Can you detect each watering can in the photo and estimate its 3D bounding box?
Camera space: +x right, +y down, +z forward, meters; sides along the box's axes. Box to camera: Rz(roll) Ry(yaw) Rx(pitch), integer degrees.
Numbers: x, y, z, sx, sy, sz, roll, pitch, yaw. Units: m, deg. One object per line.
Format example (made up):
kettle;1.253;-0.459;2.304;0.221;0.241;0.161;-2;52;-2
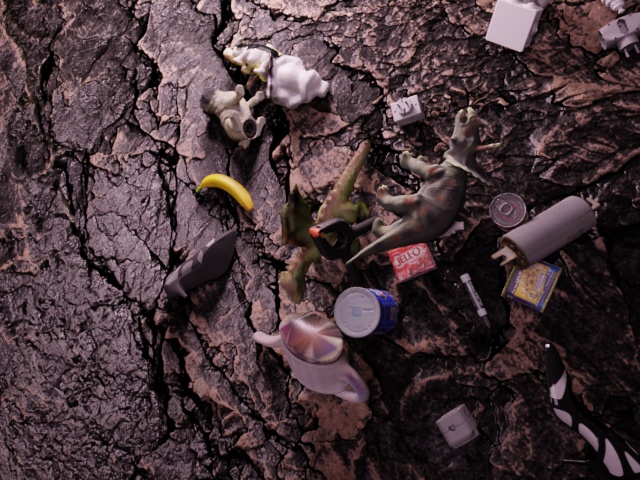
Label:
watering can;-0.041;0.246;1.148;0.350;0.219;0.106;24;54;30

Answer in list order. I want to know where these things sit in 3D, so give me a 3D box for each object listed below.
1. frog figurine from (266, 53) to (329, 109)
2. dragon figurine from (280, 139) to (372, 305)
frog figurine;-0.059;-0.409;1.338;0.159;0.121;0.139;4;72;-11
dragon figurine;0.004;-0.058;1.157;0.122;0.242;0.411;13;89;31
